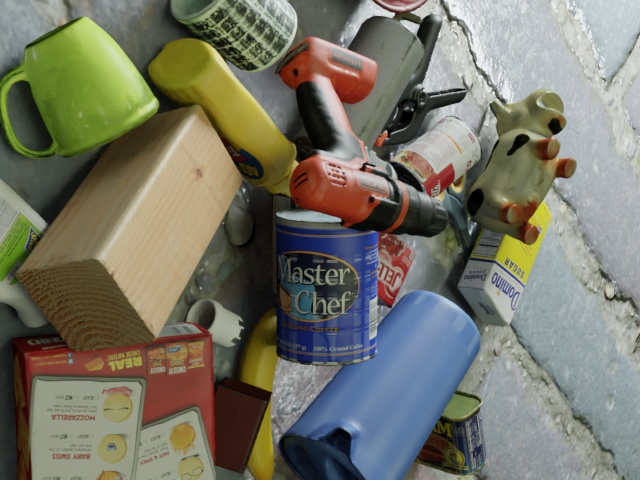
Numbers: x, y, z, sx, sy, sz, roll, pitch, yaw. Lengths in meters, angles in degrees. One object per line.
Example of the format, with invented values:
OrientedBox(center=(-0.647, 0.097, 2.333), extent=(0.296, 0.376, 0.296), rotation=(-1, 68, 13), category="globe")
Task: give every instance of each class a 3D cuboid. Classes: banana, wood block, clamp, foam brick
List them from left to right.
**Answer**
OrientedBox(center=(-0.153, -0.013, 0.899), extent=(0.090, 0.090, 0.206), rotation=(61, 34, -30), category="wood block")
OrientedBox(center=(-0.085, 0.181, 1.046), extent=(0.053, 0.051, 0.078), rotation=(-34, 143, -87), category="foam brick")
OrientedBox(center=(-0.058, 0.155, 1.102), extent=(0.069, 0.037, 0.198), rotation=(13, 86, -44), category="banana")
OrientedBox(center=(0.104, -0.175, 1.217), extent=(0.171, 0.039, 0.120), rotation=(-43, 123, -33), category="clamp")

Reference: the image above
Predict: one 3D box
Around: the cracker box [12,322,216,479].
OrientedBox(center=(-0.179, 0.185, 0.934), extent=(0.164, 0.072, 0.214), rotation=(-5, 100, -25), category="cracker box")

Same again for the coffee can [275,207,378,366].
OrientedBox(center=(0.007, 0.043, 1.054), extent=(0.102, 0.103, 0.140), rotation=(-10, 104, -44), category="coffee can")

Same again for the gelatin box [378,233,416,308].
OrientedBox(center=(0.064, 0.025, 1.211), extent=(0.089, 0.030, 0.073), rotation=(42, 67, -40), category="gelatin box")

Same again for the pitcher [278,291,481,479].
OrientedBox(center=(0.073, 0.179, 1.179), extent=(0.145, 0.149, 0.242), rotation=(53, 58, -20), category="pitcher")

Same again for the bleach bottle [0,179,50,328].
OrientedBox(center=(-0.275, 0.001, 0.847), extent=(0.250, 0.068, 0.102), rotation=(49, 64, -40), category="bleach bottle")

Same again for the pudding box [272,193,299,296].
OrientedBox(center=(-0.007, 0.001, 1.130), extent=(0.089, 0.039, 0.113), rotation=(-10, 102, -43), category="pudding box")

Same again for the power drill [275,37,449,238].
OrientedBox(center=(0.037, -0.093, 1.012), extent=(0.184, 0.057, 0.188), rotation=(15, 49, -41), category="power drill")

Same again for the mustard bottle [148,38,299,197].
OrientedBox(center=(-0.075, -0.105, 1.007), extent=(0.058, 0.096, 0.191), rotation=(-52, 130, -11), category="mustard bottle")

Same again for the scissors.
OrientedBox(center=(0.158, -0.024, 1.310), extent=(0.096, 0.016, 0.202), rotation=(-24, 112, -39), category="scissors")

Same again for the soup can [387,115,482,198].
OrientedBox(center=(0.129, -0.089, 1.224), extent=(0.102, 0.069, 0.068), rotation=(-39, 122, -25), category="soup can")

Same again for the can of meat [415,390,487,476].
OrientedBox(center=(0.148, 0.226, 1.274), extent=(0.057, 0.102, 0.084), rotation=(-28, 117, -40), category="can of meat")

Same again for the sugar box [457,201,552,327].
OrientedBox(center=(0.238, 0.013, 1.361), extent=(0.093, 0.048, 0.176), rotation=(50, 54, -43), category="sugar box")

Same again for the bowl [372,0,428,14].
OrientedBox(center=(0.066, -0.324, 1.147), extent=(0.161, 0.055, 0.162), rotation=(-8, 101, -44), category="bowl")
